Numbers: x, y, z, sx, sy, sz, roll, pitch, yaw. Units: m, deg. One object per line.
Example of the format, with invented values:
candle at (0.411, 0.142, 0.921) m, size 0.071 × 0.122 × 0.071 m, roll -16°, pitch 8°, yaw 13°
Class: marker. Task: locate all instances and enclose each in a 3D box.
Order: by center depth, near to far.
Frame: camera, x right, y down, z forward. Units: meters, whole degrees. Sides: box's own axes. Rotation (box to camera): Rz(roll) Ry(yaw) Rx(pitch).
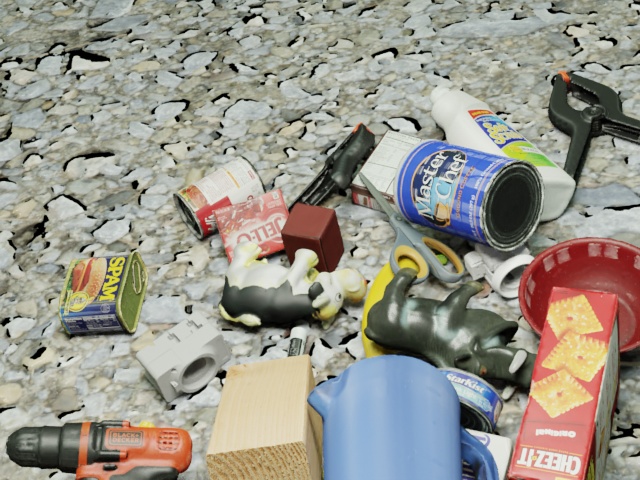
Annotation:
marker at (-0.033, 0.151, 1.188) m, size 0.020 × 0.020 × 0.121 m, roll 0°, pitch 49°, yaw 13°

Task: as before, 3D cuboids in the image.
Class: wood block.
wood block at (-0.049, 0.196, 1.038) m, size 0.091 × 0.090 × 0.206 m, roll -10°, pitch 15°, yaw 3°

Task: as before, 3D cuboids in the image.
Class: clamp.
clamp at (0.342, -0.144, 1.357) m, size 0.164 × 0.036 × 0.210 m, roll -22°, pitch 45°, yaw -9°
clamp at (0.019, -0.088, 1.364) m, size 0.120 × 0.039 × 0.171 m, roll -30°, pitch 16°, yaw 37°

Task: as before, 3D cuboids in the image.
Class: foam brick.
foam brick at (-0.008, 0.002, 1.278) m, size 0.053 × 0.078 × 0.051 m, roll 11°, pitch 53°, yaw 21°

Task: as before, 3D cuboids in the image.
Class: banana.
banana at (0.084, 0.077, 1.215) m, size 0.070 × 0.037 × 0.197 m, roll 11°, pitch 52°, yaw 22°

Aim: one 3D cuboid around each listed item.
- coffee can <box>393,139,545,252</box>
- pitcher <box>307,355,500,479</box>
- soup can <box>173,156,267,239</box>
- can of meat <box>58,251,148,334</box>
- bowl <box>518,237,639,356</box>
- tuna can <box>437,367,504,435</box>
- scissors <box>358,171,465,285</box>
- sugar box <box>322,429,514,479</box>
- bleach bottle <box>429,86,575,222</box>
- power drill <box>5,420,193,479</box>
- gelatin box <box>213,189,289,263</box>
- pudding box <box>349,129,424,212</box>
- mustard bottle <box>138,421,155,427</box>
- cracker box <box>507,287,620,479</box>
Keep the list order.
coffee can at (0.166, -0.052, 1.205) m, size 0.102 × 0.103 × 0.141 m, roll -41°, pitch 36°, yaw -23°
pitcher at (0.073, 0.224, 0.920) m, size 0.149 × 0.145 × 0.242 m, roll -17°, pitch 29°, yaw 12°
soup can at (-0.128, -0.055, 1.365) m, size 0.102 × 0.068 × 0.069 m, roll -32°, pitch 49°, yaw -17°
can of meat at (-0.263, 0.065, 1.295) m, size 0.084 × 0.057 × 0.102 m, roll -5°, pitch 47°, yaw 12°
bowl at (0.297, 0.074, 1.156) m, size 0.162 × 0.055 × 0.162 m, roll -7°, pitch 47°, yaw 7°
tuna can at (0.141, 0.169, 1.086) m, size 0.086 × 0.086 × 0.033 m, roll 13°, pitch 54°, yaw 23°
scissors at (0.084, -0.011, 1.258) m, size 0.096 × 0.016 × 0.202 m, roll -24°, pitch 54°, yaw -39°
sugar box at (0.099, 0.228, 1.070) m, size 0.176 × 0.048 × 0.093 m, roll 7°, pitch 50°, yaw 20°
bleach bottle at (0.206, -0.120, 1.335) m, size 0.102 × 0.068 × 0.251 m, roll -1°, pitch 37°, yaw -33°
power drill at (-0.217, 0.260, 1.024) m, size 0.184 × 0.057 × 0.187 m, roll 1°, pitch 52°, yaw -6°
gelatin box at (-0.079, -0.015, 1.315) m, size 0.089 × 0.030 × 0.073 m, roll -18°, pitch 89°, yaw -3°
pudding box at (0.102, -0.084, 1.358) m, size 0.090 × 0.039 × 0.113 m, roll 17°, pitch 53°, yaw 26°
mustard bottle at (-0.211, 0.271, 1.094) m, size 0.096 × 0.058 × 0.191 m, roll 7°, pitch 50°, yaw 18°
cracker box at (0.232, 0.177, 1.003) m, size 0.072 × 0.164 × 0.213 m, roll 7°, pitch 50°, yaw 21°
